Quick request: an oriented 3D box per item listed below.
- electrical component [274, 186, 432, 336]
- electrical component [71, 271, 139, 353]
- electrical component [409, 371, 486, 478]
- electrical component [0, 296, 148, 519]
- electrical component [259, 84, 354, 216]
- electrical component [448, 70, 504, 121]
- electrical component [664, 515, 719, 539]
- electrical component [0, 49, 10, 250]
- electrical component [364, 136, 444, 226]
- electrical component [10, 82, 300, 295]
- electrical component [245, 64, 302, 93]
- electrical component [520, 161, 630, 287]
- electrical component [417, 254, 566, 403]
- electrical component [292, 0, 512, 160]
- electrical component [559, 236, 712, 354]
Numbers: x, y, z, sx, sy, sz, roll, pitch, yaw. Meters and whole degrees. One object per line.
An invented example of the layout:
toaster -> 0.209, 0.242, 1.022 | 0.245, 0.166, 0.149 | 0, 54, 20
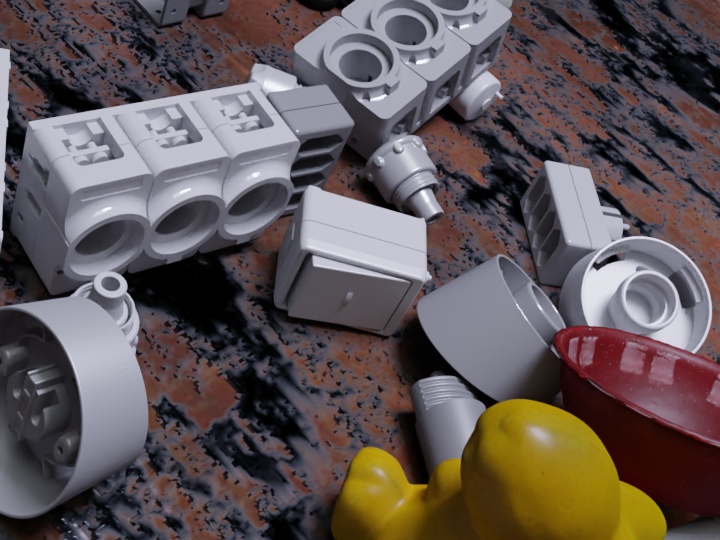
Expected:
electrical component -> 0.000, 0.000, 0.671 | 0.096, 0.061, 0.061 | 15, 46, -14
electrical component -> -0.140, 0.026, 0.579 | 0.048, 0.062, 0.048 | 14, 46, -15
electrical component -> 0.055, 0.095, 0.627 | 0.043, 0.043, 0.081 | 4, 49, -23
electrical component -> -0.151, 0.063, 0.519 | 0.064, 0.099, 0.099 | -18, 60, -44
electrical component -> -0.054, -0.090, 0.710 | 0.047, 0.083, 0.075 | -15, 59, -36
electrical component -> 0.077, -0.155, 0.864 | 0.040, 0.040, 0.078 | -28, 66, -41
electrical component -> 0.191, 0.197, 0.578 | 0.057, 0.078, 0.113 | -9, 55, -29
electrical component -> -0.247, -0.059, 0.602 | 0.089, 0.061, 0.150 | 6, 49, -22
electrical component -> 0.036, -0.060, 0.757 | 0.048, 0.048, 0.062 | -18, 67, -37
electrical component -> -0.118, -0.047, 0.635 | 0.150, 0.089, 0.061 | -18, 60, -37
electrical component -> -0.054, -0.117, 0.764 | 0.062, 0.043, 0.043 | 19, 45, -12
electrical component -> 0.168, -0.030, 0.792 | 0.076, 0.047, 0.083 | 9, 48, -17
electrical component -> 0.091, 0.040, 0.673 | 0.099, 0.064, 0.099 | 46, 19, -21
electrical component -> 0.031, -0.163, 0.801 | 0.089, 0.061, 0.150 | 40, 62, 15
electrical component -> 0.184, 0.028, 0.722 | 0.099, 0.064, 0.099 | 3, 73, -9
